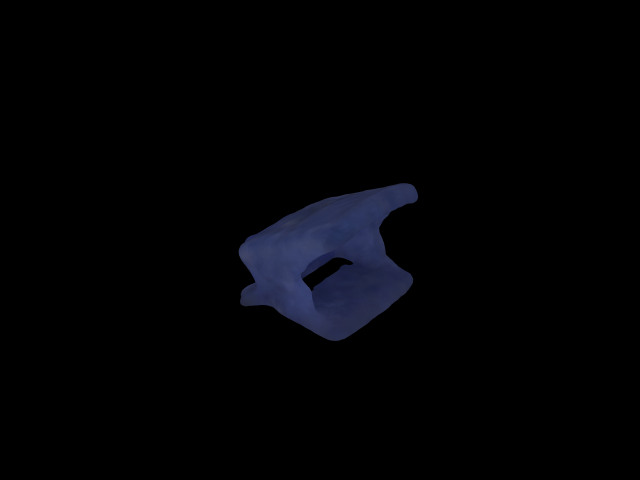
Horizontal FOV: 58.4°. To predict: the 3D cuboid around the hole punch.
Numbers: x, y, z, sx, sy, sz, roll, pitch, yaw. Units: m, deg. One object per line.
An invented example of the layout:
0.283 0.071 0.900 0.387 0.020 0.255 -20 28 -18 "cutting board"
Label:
0.004 0.001 0.400 0.100 0.091 0.109 22 37 34 "hole punch"
